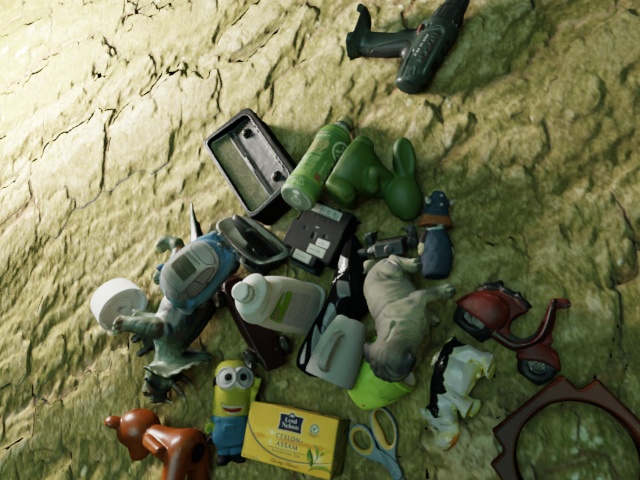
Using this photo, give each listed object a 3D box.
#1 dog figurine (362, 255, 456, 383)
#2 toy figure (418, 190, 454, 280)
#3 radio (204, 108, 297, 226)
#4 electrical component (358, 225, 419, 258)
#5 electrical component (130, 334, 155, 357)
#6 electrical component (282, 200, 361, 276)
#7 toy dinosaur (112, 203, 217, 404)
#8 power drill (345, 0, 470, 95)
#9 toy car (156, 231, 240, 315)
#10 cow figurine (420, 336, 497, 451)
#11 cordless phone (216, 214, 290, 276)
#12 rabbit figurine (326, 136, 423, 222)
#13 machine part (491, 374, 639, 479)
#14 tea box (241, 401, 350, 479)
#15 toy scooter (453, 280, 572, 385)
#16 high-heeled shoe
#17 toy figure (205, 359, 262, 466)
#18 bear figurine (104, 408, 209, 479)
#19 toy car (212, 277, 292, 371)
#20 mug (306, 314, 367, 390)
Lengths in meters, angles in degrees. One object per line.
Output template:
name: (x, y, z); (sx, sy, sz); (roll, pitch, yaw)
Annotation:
dog figurine: (0.103, 0.119, 0.852); (0.173, 0.190, 0.121); (25, 129, 28)
toy figure: (0.200, -0.010, 0.937); (0.058, 0.064, 0.154); (-12, 68, 43)
radio: (-0.130, -0.154, 1.106); (0.131, 0.073, 0.230); (-39, 65, 8)
electrical component: (0.124, 0.003, 0.964); (0.102, 0.078, 0.045); (-9, 94, 24)
electrical component: (-0.353, 0.198, 1.123); (0.094, 0.021, 0.063); (-38, 65, 7)
electrical component: (-0.002, -0.003, 1.020); (0.115, 0.058, 0.134); (26, 85, 29)
toy dinosaur: (-0.265, 0.121, 1.063); (0.192, 0.131, 0.405); (21, 72, 2)
power drill: (0.168, -0.409, 1.065); (0.207, 0.086, 0.232); (20, 86, 18)
toy car: (-0.226, 0.058, 0.962); (0.161, 0.103, 0.109); (-42, 78, 7)
cow figurine: (0.206, 0.242, 0.857); (0.098, 0.068, 0.167); (24, 81, 32)
cordless phone: (-0.145, -0.013, 1.007); (0.147, 0.184, 0.089); (39, 81, 26)
rabbit figurine: (0.117, -0.105, 0.990); (0.170, 0.121, 0.159); (30, 80, 8)
machine part: (0.366, 0.313, 0.762); (0.201, 0.087, 0.201); (-41, 65, 5)
tea box: (-0.041, 0.341, 0.929); (0.170, 0.068, 0.098); (3, 76, 24)
toy scooter: (0.312, 0.124, 0.846); (0.184, 0.075, 0.135); (37, 91, 24)
high-heeled shoe: (0.020, 0.120, 0.974); (0.145, 0.086, 0.249); (-17, 60, 34)
toy figure: (-0.164, 0.310, 0.981); (0.089, 0.082, 0.180); (-10, 76, 50)
bear figurine: (-0.306, 0.390, 0.995); (0.196, 0.120, 0.132); (3, 80, 25)
toy car: (-0.130, 0.158, 1.014); (0.089, 0.053, 0.202); (-18, 62, -32)
mug: (0.028, 0.173, 0.860); (0.081, 0.109, 0.107); (15, 75, 30)
